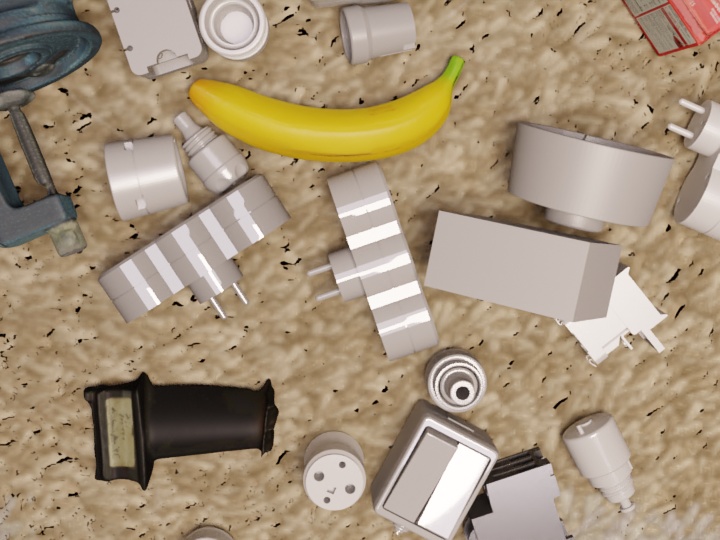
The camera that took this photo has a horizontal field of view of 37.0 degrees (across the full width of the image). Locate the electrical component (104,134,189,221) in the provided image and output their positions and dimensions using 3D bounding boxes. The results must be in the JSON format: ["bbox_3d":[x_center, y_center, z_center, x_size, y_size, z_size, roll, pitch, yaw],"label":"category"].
[{"bbox_3d":[-0.148,-0.066,0.751,0.047,0.055,0.055,-12,97,-4],"label":"electrical component"}]

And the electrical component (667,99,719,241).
[{"bbox_3d":[0.254,-0.096,0.759,0.074,0.052,0.138,23,95,-4],"label":"electrical component"}]

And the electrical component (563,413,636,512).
[{"bbox_3d":[0.180,0.142,0.790,0.040,0.040,0.078,-27,97,1],"label":"electrical component"}]

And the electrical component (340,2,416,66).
[{"bbox_3d":[0.012,-0.166,0.751,0.046,0.040,0.040,-11,97,-8],"label":"electrical component"}]

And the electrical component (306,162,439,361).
[{"bbox_3d":[0.000,0.000,0.763,0.074,0.052,0.138,-19,97,0],"label":"electrical component"}]

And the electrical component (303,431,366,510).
[{"bbox_3d":[-0.019,0.145,0.777,0.045,0.055,0.045,0,97,-2],"label":"electrical component"}]

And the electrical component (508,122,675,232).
[{"bbox_3d":[0.153,-0.060,0.736,0.108,0.108,0.060,12,102,-3],"label":"electrical component"}]

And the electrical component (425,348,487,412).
[{"bbox_3d":[0.070,0.081,0.769,0.043,0.062,0.043,0,96,-2],"label":"electrical component"}]

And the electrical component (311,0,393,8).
[{"bbox_3d":[0.053,-0.244,0.733,0.186,0.060,0.105,-7,97,-1],"label":"electrical component"}]

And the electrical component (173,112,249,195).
[{"bbox_3d":[-0.108,-0.085,0.759,0.035,0.035,0.061,-39,94,3],"label":"electrical component"}]

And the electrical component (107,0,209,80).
[{"bbox_3d":[-0.142,-0.181,0.736,0.050,0.055,0.089,-18,97,0],"label":"electrical component"}]

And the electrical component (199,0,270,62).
[{"bbox_3d":[-0.085,-0.167,0.739,0.045,0.055,0.045,0,97,-2],"label":"electrical component"}]

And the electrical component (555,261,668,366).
[{"bbox_3d":[0.179,0.032,0.778,0.064,0.042,0.081,-40,95,7],"label":"electrical component"}]

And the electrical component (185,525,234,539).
[{"bbox_3d":[-0.111,0.214,0.778,0.043,0.062,0.043,0,96,-2],"label":"electrical component"}]

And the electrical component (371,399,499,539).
[{"bbox_3d":[0.050,0.153,0.777,0.062,0.061,0.096,28,95,-4],"label":"electrical component"}]

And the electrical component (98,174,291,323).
[{"bbox_3d":[-0.107,-0.001,0.759,0.138,0.052,0.073,-33,96,2],"label":"electrical component"}]
